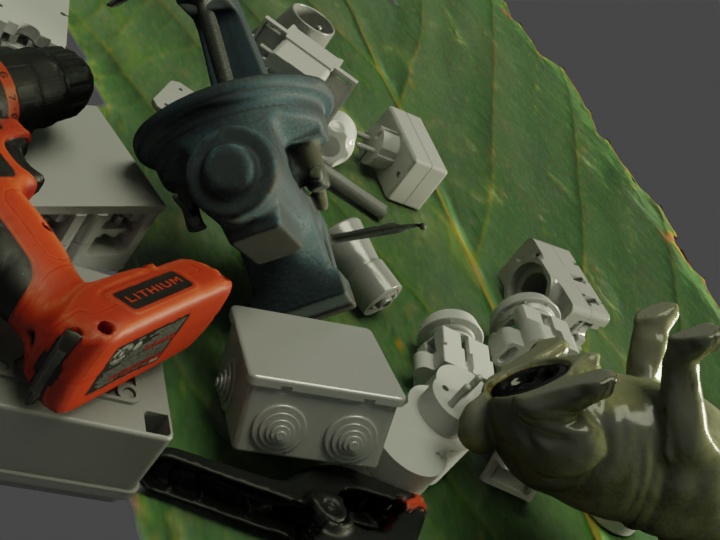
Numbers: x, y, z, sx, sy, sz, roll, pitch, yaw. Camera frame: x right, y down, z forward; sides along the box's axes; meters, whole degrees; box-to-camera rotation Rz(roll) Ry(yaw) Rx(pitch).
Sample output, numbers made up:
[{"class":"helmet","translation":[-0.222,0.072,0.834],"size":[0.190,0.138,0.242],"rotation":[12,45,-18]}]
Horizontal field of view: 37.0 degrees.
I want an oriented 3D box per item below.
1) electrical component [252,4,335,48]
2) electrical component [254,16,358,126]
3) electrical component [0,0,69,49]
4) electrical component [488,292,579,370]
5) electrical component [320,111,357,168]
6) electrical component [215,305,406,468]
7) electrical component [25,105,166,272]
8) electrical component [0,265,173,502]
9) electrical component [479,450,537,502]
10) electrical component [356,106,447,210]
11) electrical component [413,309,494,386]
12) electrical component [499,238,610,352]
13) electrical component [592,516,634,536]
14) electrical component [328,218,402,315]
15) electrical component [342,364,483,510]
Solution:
[{"class":"electrical component","translation":[-0.072,-0.191,0.936],"size":[0.079,0.077,0.044],"rotation":[-3,49,-49]},{"class":"electrical component","translation":[-0.069,-0.107,0.773],"size":[0.079,0.121,0.063],"rotation":[35,30,-6]},{"class":"electrical component","translation":[-0.233,-0.160,0.730],"size":[0.050,0.055,0.089],"rotation":[22,33,-28]},{"class":"electrical component","translation":[0.133,0.055,0.839],"size":[0.078,0.058,0.057],"rotation":[22,35,-26]},{"class":"electrical component","translation":[-0.024,-0.118,0.921],"size":[0.043,0.043,0.062],"rotation":[32,28,-11]},{"class":"electrical component","translation":[-0.031,0.066,0.607],"size":[0.100,0.048,0.099],"rotation":[11,20,-18]},{"class":"electrical component","translation":[-0.199,-0.044,0.595],"size":[0.150,0.061,0.089],"rotation":[-4,50,-51]},{"class":"electrical component","translation":[-0.155,0.048,0.520],"size":[0.109,0.056,0.108],"rotation":[18,35,-33]},{"class":"electrical component","translation":[0.114,0.109,0.727],"size":[0.042,0.081,0.064],"rotation":[28,8,-19]},{"class":"electrical component","translation":[0.024,-0.106,0.955],"size":[0.076,0.047,0.083],"rotation":[17,35,-33]},{"class":"electrical component","translation":[0.065,0.061,0.765],"size":[0.066,0.048,0.055],"rotation":[25,39,-23]},{"class":"electrical component","translation":[0.163,0.021,0.928],"size":[0.056,0.050,0.089],"rotation":[16,35,-36]},{"class":"electrical component","translation":[0.197,0.121,0.798],"size":[0.052,0.073,0.138],"rotation":[27,30,-20]},{"class":"electrical component","translation":[0.000,0.000,0.783],"size":[0.065,0.044,0.044],"rotation":[53,32,16]},{"class":"electrical component","translation":[0.050,0.092,0.672],"size":[0.052,0.073,0.138],"rotation":[45,29,12]}]
